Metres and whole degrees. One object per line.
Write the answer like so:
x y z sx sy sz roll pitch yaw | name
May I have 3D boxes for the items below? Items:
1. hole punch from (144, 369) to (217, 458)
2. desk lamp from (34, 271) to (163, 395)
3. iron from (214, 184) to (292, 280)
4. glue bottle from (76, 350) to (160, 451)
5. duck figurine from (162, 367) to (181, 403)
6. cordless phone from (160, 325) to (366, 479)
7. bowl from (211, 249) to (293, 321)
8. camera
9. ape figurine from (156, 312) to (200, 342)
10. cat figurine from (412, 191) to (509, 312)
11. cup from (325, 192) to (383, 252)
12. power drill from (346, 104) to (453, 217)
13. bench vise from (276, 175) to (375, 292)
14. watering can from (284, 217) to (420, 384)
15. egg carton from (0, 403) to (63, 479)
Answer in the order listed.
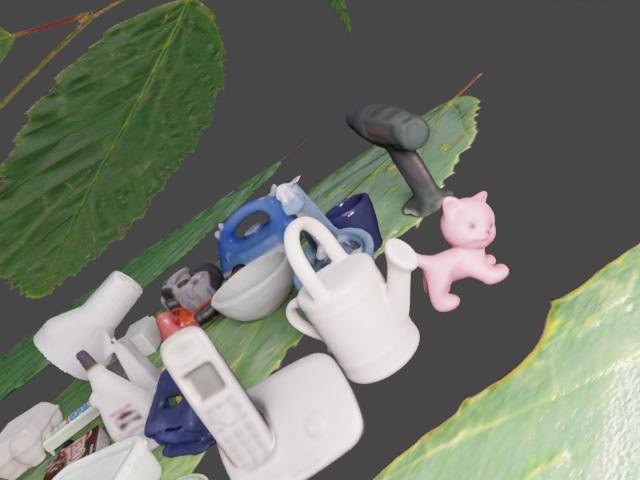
-0.177 0.219 0.750 0.108 0.091 0.101 -22 19 35 | hole punch
-0.329 0.172 0.961 0.203 0.214 0.117 -36 16 -10 | desk lamp
-0.160 -0.017 1.332 0.258 0.141 0.118 -29 16 16 | iron
-0.279 0.221 0.792 0.078 0.173 0.037 -34 16 -4 | glue bottle
-0.192 0.198 0.852 0.104 0.086 0.078 -22 20 36 | duck figurine
-0.056 0.145 0.555 0.147 0.185 0.094 -33 16 1 | cordless phone
-0.106 0.092 1.020 0.167 0.075 0.167 -30 16 10 | bowl
-0.271 0.100 1.273 0.142 0.101 0.137 -20 21 40 | camera
-0.269 0.172 1.071 0.077 0.092 0.076 -21 20 36 | ape figurine
0.162 0.003 0.681 0.128 0.118 0.067 -32 16 3 | cat figurine
0.054 -0.012 0.980 0.118 0.095 0.091 -35 16 -5 | cup
0.138 -0.147 1.008 0.076 0.209 0.229 -36 16 -11 | power drill
-0.002 0.010 0.793 0.121 0.220 0.207 -36 16 -9 | bench vise
0.030 0.054 0.645 0.172 0.194 0.101 -31 16 9 | watering can
-0.541 0.369 1.058 0.107 0.069 0.150 -33 16 3 | egg carton
